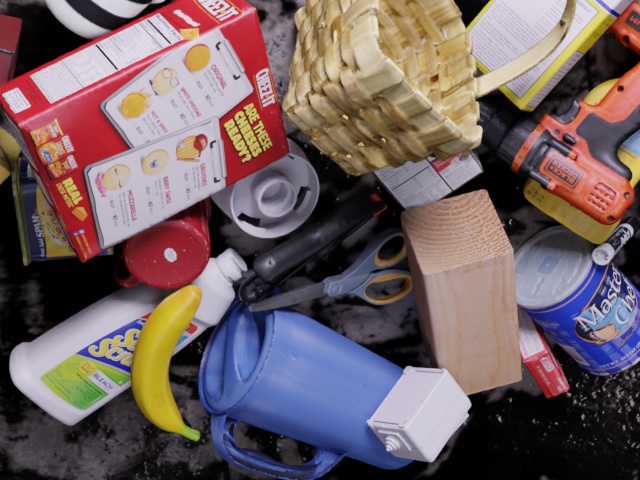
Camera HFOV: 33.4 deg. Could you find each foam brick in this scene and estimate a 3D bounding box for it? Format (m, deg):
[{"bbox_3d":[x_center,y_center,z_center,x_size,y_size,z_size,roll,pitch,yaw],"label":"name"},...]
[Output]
[{"bbox_3d":[-0.282,-0.155,0.895,0.051,0.078,0.053,9,119,-16],"label":"foam brick"}]

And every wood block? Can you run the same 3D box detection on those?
[{"bbox_3d":[0.146,0.060,1.085,0.090,0.091,0.206,-15,136,-1],"label":"wood block"}]

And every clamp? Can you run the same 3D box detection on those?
[{"bbox_3d":[-0.007,0.001,1.028,0.171,0.120,0.039,-38,90,-10],"label":"clamp"}]

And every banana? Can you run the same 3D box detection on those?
[{"bbox_3d":[-0.152,0.122,1.053,0.069,0.037,0.198,-3,127,-11],"label":"banana"}]

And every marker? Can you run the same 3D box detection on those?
[{"bbox_3d":[0.305,-0.001,1.093,0.020,0.120,0.020,11,112,28],"label":"marker"}]

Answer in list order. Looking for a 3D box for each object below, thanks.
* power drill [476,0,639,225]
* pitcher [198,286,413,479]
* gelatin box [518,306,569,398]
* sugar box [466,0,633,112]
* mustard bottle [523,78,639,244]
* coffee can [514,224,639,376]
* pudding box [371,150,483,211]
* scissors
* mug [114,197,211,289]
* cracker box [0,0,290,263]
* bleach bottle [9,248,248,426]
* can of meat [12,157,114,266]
[{"bbox_3d":[0.245,-0.133,0.989,0.184,0.057,0.188,36,105,12],"label":"power drill"},{"bbox_3d":[-0.001,0.167,1.126,0.242,0.145,0.149,28,115,-28],"label":"pitcher"},{"bbox_3d":[0.234,0.117,1.159,0.030,0.089,0.073,-28,128,11],"label":"gelatin box"},{"bbox_3d":[0.210,-0.209,0.942,0.093,0.048,0.176,48,109,15],"label":"sugar box"},{"bbox_3d":[0.288,-0.098,1.036,0.096,0.058,0.192,34,104,4],"label":"mustard bottle"},{"bbox_3d":[0.277,0.064,1.127,0.103,0.103,0.140,-39,122,15],"label":"coffee can"},{"bbox_3d":[0.092,-0.086,1.033,0.090,0.039,0.113,-34,121,15],"label":"pudding box"},{"bbox_3d":[0.023,0.029,1.070,0.201,0.016,0.096,3,113,-39],"label":"scissors"},{"bbox_3d":[-0.156,0.000,1.018,0.117,0.081,0.093,-41,121,16],"label":"mug"},{"bbox_3d":[-0.144,-0.100,0.908,0.213,0.072,0.164,-30,139,-15],"label":"cracker box"},{"bbox_3d":[-0.186,0.085,1.082,0.251,0.068,0.102,-35,124,10],"label":"bleach bottle"},{"bbox_3d":[-0.239,-0.030,0.998,0.084,0.057,0.102,-4,124,-9],"label":"can of meat"}]
